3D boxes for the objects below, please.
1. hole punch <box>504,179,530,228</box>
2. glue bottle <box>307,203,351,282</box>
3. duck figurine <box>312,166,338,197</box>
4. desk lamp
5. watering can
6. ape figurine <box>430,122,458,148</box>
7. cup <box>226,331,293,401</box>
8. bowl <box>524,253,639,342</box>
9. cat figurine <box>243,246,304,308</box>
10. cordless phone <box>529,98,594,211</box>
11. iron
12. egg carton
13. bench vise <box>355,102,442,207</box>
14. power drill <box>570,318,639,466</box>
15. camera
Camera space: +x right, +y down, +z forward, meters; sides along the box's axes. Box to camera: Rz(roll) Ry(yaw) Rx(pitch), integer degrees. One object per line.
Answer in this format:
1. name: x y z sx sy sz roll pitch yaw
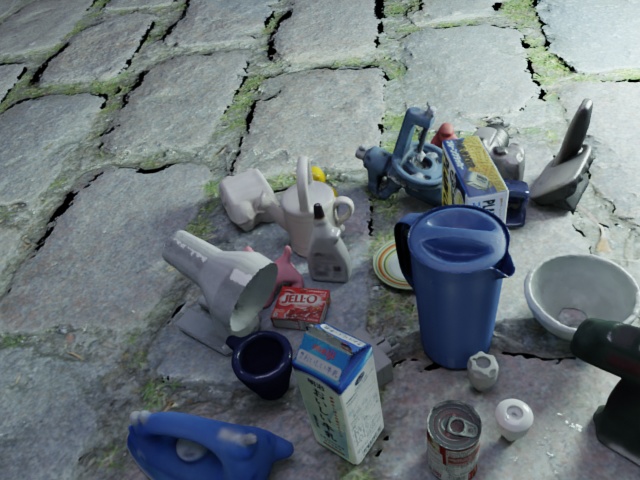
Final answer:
1. hole punch: 0.339 -0.086 1.089 0.108 0.091 0.101 3 44 14
2. glue bottle: 0.009 0.004 0.999 0.078 0.173 0.037 4 45 16
3. duck figurine: -0.006 -0.109 1.186 0.077 0.086 0.104 -26 45 -16
4. desk lamp: -0.160 0.087 0.915 0.202 0.214 0.118 19 51 29
5. watering can: -0.029 -0.065 1.064 0.173 0.194 0.100 -18 43 -7
6. ape figurine: 0.269 -0.210 1.233 0.077 0.092 0.076 -2 43 10
7. cup: -0.091 0.195 0.872 0.117 0.095 0.092 21 51 29
8. bowl: 0.400 0.101 0.889 0.167 0.075 0.167 -6 43 6
9. cat figurine: -0.099 0.055 1.007 0.128 0.118 0.067 -28 45 -18
10. cordless phone: 0.462 -0.162 1.075 0.093 0.185 0.148 17 49 27
11. iron: -0.175 0.274 0.771 0.257 0.142 0.119 6 45 18
12. egg carton: -0.152 -0.088 1.205 0.107 0.069 0.150 -22 44 -12
13. bench vise: 0.160 -0.165 1.113 0.207 0.220 0.121 3 44 14
14. power drill: 0.414 0.192 0.690 0.228 0.209 0.076 28 55 34
15. camera: 0.360 -0.187 1.185 0.142 0.101 0.137 16 49 26
